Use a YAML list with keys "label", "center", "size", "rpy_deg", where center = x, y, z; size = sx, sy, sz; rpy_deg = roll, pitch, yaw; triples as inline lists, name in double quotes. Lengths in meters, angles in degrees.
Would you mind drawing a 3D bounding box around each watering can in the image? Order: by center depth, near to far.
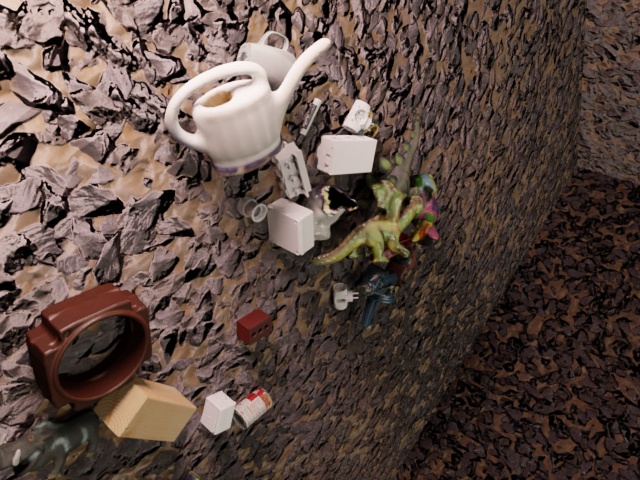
- label: "watering can"
  center: [-0.122, -0.252, 1.009]
  size: [0.349, 0.106, 0.219]
  rpy_deg: [-24, 138, -11]

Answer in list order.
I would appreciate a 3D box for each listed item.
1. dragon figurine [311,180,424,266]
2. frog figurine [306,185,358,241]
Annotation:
- label: "dragon figurine"
  center: [0.156, -0.055, 1.472]
  size: [0.412, 0.123, 0.240]
  rpy_deg: [-7, 109, -38]
- label: "frog figurine"
  center: [0.004, -0.069, 1.374]
  size: [0.139, 0.123, 0.156]
  rpy_deg: [-37, 175, -45]
